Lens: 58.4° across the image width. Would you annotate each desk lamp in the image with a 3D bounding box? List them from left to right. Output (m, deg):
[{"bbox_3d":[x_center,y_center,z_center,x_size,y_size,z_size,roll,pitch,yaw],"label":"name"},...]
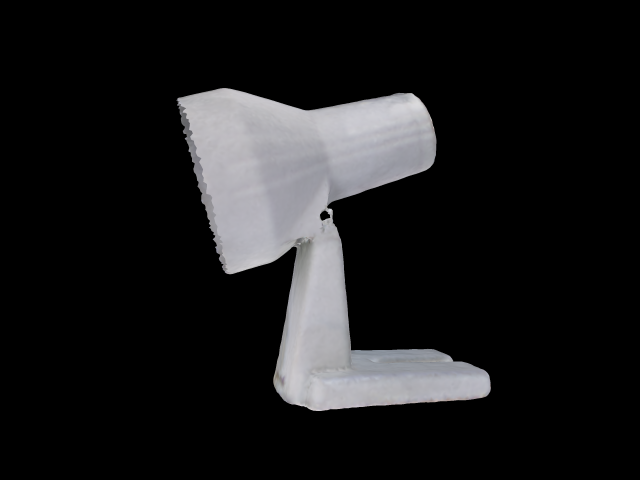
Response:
[{"bbox_3d":[0.004,0.001,0.400,0.203,0.213,0.118,0,0,-13],"label":"desk lamp"}]
